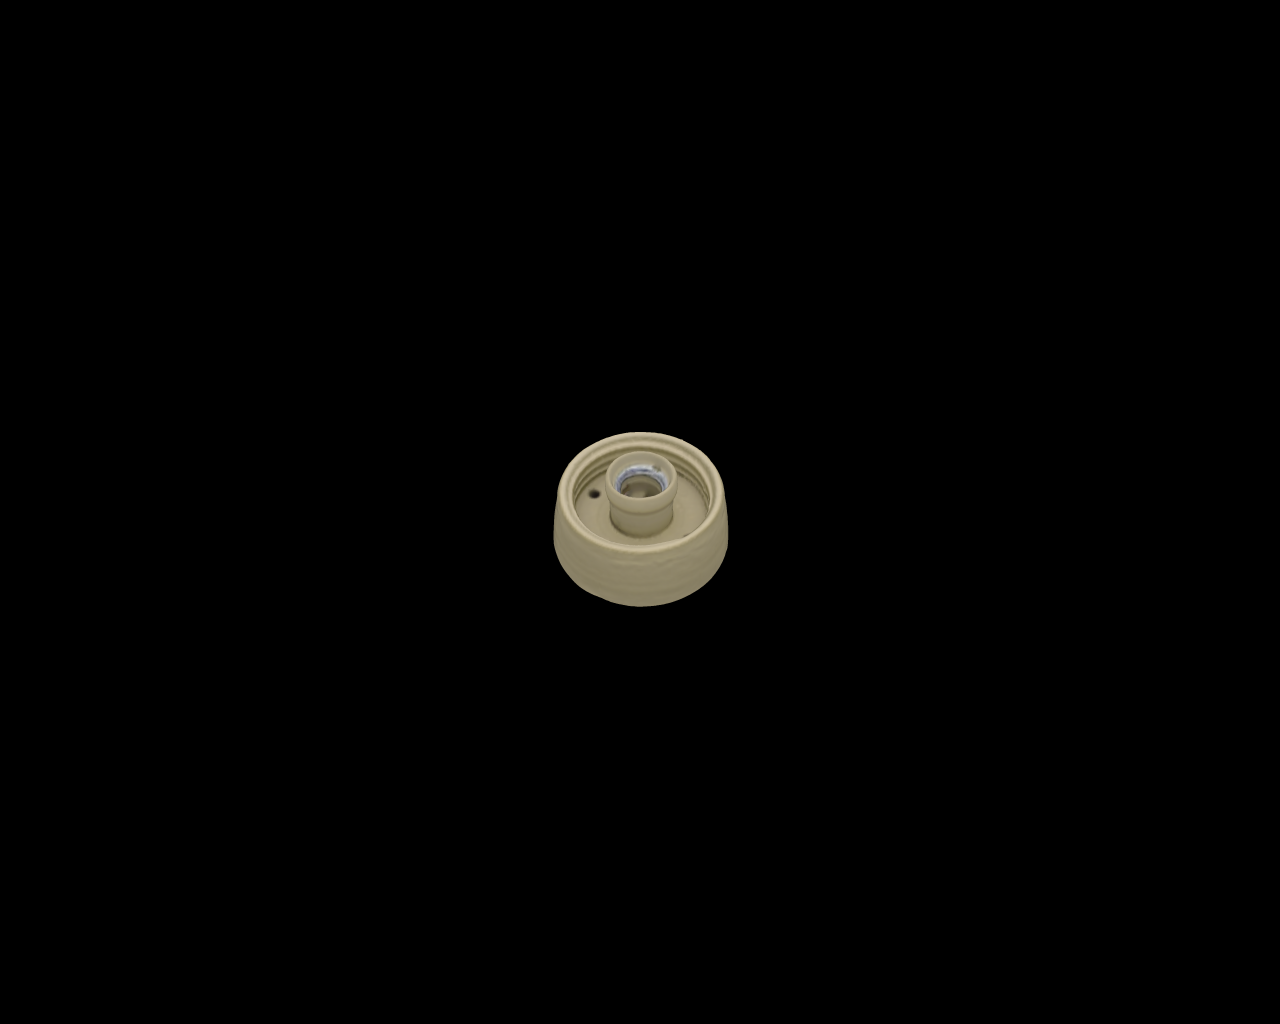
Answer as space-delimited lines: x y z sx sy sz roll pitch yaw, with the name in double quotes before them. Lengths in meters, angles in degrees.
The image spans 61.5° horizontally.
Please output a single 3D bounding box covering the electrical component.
"electrical component" 0.001 -0.003 0.650 0.108 0.108 0.060 0 -41 0
